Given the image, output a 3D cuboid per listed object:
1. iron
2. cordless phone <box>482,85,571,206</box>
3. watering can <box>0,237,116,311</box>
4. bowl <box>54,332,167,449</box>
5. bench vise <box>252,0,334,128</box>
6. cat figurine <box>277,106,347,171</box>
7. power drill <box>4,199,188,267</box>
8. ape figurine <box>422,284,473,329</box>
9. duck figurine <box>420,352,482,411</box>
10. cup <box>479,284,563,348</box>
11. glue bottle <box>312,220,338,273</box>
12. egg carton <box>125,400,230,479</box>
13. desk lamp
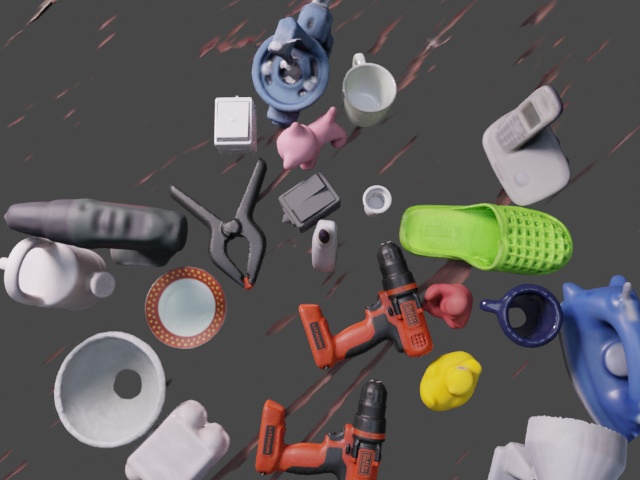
[{"bbox_3d":[0.437,0.180,0.826,0.118,0.141,0.258,-9,81,0],"label":"iron"},{"bbox_3d":[0.325,-0.140,0.856,0.094,0.185,0.147,-26,81,-2],"label":"cordless phone"},{"bbox_3d":[-0.388,0.049,0.841,0.173,0.194,0.101,-11,81,0],"label":"watering can"},{"bbox_3d":[-0.306,0.225,0.872,0.167,0.075,0.167,0,81,2],"label":"bowl"},{"bbox_3d":[-0.044,-0.299,0.872,0.121,0.220,0.207,3,81,2],"label":"bench vise"},{"bbox_3d":[-0.018,-0.162,0.902,0.128,0.118,0.067,-41,82,-5],"label":"cat figurine"},{"bbox_3d":[-0.299,-0.010,0.840,0.229,0.208,0.076,2,81,2],"label":"power drill"},{"bbox_3d":[0.201,0.098,0.870,0.076,0.092,0.078,-23,81,-2],"label":"ape figurine"},{"bbox_3d":[0.199,0.214,0.855,0.104,0.086,0.077,-40,82,-4],"label":"duck figurine"},{"bbox_3d":[0.291,0.113,0.864,0.117,0.095,0.092,12,82,4],"label":"cup"},{"bbox_3d":[0.008,0.003,0.848,0.037,0.173,0.078,5,81,3],"label":"glue bottle"},{"bbox_3d":[-0.214,0.320,0.858,0.107,0.069,0.150,42,85,7],"label":"egg carton"},{"bbox_3d":[0.311,0.333,0.769,0.118,0.213,0.203,16,82,4],"label":"desk lamp"}]
